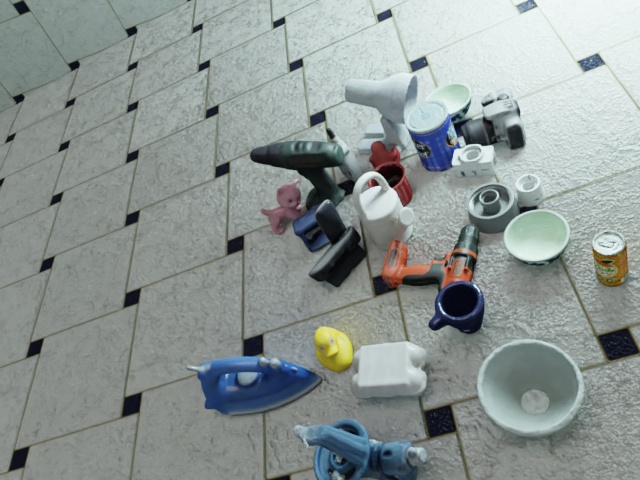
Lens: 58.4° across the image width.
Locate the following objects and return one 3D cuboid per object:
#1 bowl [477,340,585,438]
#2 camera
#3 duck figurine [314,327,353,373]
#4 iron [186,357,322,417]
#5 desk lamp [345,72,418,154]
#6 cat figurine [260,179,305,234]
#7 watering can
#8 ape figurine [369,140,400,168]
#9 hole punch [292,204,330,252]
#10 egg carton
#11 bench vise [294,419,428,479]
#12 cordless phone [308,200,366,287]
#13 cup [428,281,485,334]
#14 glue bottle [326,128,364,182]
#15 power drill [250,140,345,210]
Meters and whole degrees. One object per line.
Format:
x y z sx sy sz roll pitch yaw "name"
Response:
0.352 0.256 0.955 0.167 0.075 0.167 -16 49 19 "bowl"
0.397 -0.279 1.341 0.136 0.101 0.143 -18 48 17 "camera"
0.016 0.212 1.176 0.077 0.086 0.104 -35 45 1 "duck figurine"
-0.140 0.276 1.176 0.257 0.142 0.118 -14 49 20 "iron"
0.161 -0.317 1.429 0.202 0.214 0.118 4 57 32 "desk lamp"
-0.093 -0.093 1.463 0.128 0.118 0.067 -32 45 4 "cat figurine"
0.135 -0.070 1.258 0.172 0.195 0.101 4 57 32 "watering can"
0.156 -0.213 1.433 0.077 0.092 0.076 -4 53 27 "ape figurine"
-0.016 -0.042 1.396 0.108 0.091 0.101 -33 45 3 "hole punch"
0.131 0.251 1.090 0.150 0.070 0.107 -11 50 22 "egg carton"
0.062 0.341 0.952 0.207 0.220 0.121 -23 47 12 "bench vise"
0.012 0.005 1.276 0.093 0.186 0.148 23 69 40 "cordless phone"
0.262 0.146 1.081 0.118 0.095 0.091 -38 45 -3 "cup"
0.056 -0.218 1.438 0.037 0.174 0.077 -43 46 -8 "glue bottle"
-0.034 -0.167 1.424 0.229 0.209 0.075 -7 52 25 "power drill"
